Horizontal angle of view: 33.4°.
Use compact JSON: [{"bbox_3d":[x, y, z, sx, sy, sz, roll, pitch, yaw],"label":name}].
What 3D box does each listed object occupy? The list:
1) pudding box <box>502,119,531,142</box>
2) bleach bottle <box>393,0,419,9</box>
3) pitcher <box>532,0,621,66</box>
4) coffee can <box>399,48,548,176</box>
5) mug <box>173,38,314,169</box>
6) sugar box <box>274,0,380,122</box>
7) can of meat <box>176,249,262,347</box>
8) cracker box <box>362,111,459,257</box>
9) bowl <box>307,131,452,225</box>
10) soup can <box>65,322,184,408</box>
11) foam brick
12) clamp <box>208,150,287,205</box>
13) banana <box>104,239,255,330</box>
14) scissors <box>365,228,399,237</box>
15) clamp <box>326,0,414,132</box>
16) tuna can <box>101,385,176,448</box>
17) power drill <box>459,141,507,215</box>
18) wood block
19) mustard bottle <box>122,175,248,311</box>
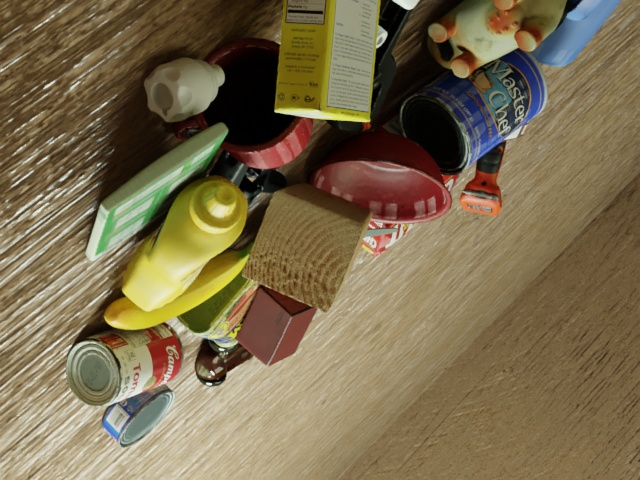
[{"bbox_3d":[0.224,-0.192,1.310,0.039,0.113,0.090,-15,150,-19],"label":"pudding box"},{"bbox_3d":[0.116,-0.313,0.863,0.251,0.068,0.102,-54,164,10],"label":"bleach bottle"},{"bbox_3d":[0.302,-0.312,1.207,0.148,0.145,0.243,-17,150,-38],"label":"pitcher"},{"bbox_3d":[0.173,-0.150,1.197,0.140,0.103,0.103,-37,160,-29],"label":"coffee can"},{"bbox_3d":[-0.061,-0.101,0.860,0.117,0.093,0.081,-18,168,4],"label":"mug"},{"bbox_3d":[0.010,-0.178,0.781,0.093,0.048,0.176,-6,100,-66],"label":"sugar box"},{"bbox_3d":[-0.101,0.062,1.154,0.102,0.057,0.084,-50,160,1],"label":"can of meat"},{"bbox_3d":[0.122,-0.095,1.339,0.164,0.072,0.214,-38,161,-30],"label":"cracker box"},{"bbox_3d":[0.069,-0.074,1.179,0.162,0.162,0.055,84,16,-68],"label":"bowl"},{"bbox_3d":[-0.189,0.119,1.039,0.069,0.068,0.102,-56,161,22],"label":"soup can"},{"bbox_3d":[-0.046,0.087,1.151,0.051,0.053,0.078,-21,145,-51],"label":"foam brick"},{"bbox_3d":[-0.067,-0.057,1.009,0.120,0.039,0.172,-47,171,-30],"label":"clamp"},{"bbox_3d":[-0.143,0.049,1.049,0.197,0.037,0.070,-30,159,-43],"label":"banana"},{"bbox_3d":[0.019,-0.018,1.251,0.201,0.016,0.096,-18,140,-28],"label":"scissors"},{"bbox_3d":[0.047,-0.171,1.041,0.164,0.036,0.210,-46,165,-9],"label":"clamp"},{"bbox_3d":[-0.207,0.194,1.217,0.086,0.034,0.086,-43,163,-18],"label":"tuna can"},{"bbox_3d":[0.236,-0.131,1.457,0.184,0.057,0.187,22,78,-78],"label":"power drill"},{"bbox_3d":[-0.007,0.001,1.073,0.206,0.091,0.090,-43,155,-82],"label":"wood block"},{"bbox_3d":[-0.106,-0.005,0.886,0.096,0.058,0.192,-50,-174,-28],"label":"mustard bottle"}]
